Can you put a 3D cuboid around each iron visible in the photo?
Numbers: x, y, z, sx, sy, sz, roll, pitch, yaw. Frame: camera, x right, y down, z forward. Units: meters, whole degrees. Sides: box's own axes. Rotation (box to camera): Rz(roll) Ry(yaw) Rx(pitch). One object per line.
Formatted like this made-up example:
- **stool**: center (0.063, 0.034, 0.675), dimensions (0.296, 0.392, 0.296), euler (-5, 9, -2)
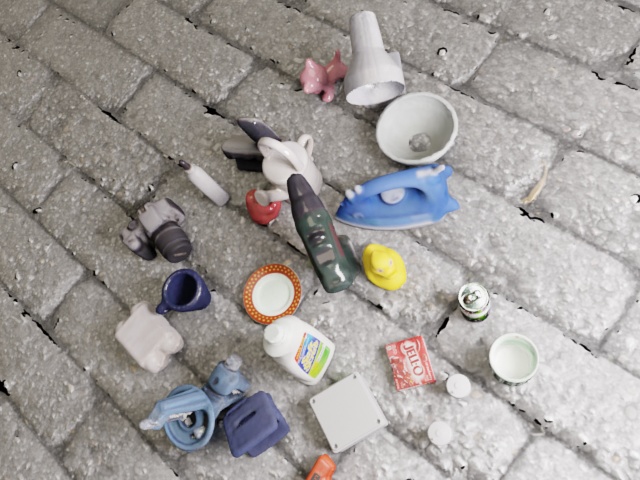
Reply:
- **iron**: center (0.137, -0.092, 1.131), dimensions (0.258, 0.142, 0.118), euler (-12, 68, 13)

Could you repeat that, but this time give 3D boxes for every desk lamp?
- **desk lamp**: center (0.111, -0.356, 1.193), dimensions (0.117, 0.214, 0.203), euler (-11, 68, 13)

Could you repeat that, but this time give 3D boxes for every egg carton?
- **egg carton**: center (-0.364, 0.206, 1.217), dimensions (0.150, 0.069, 0.107), euler (38, 85, 25)

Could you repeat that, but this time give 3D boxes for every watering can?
- **watering can**: center (-0.070, -0.147, 1.184), dimensions (0.100, 0.194, 0.173), euler (5, 73, 19)

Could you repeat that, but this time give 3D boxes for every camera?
- **camera**: center (-0.360, -0.008, 1.274), dimensions (0.143, 0.101, 0.136), euler (-40, 65, 0)

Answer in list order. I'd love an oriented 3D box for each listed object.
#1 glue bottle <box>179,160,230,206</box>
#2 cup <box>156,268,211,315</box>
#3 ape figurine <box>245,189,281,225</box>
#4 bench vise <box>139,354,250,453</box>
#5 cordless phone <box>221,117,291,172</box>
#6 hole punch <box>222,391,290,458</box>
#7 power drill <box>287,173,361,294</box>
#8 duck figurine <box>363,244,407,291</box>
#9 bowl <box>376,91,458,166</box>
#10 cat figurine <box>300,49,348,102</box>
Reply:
- **glue bottle**: center (-0.261, -0.134, 1.249), dimensions (0.037, 0.173, 0.078), euler (-47, 65, -3)
- **cup**: center (-0.280, 0.124, 1.206), dimensions (0.118, 0.095, 0.091), euler (-41, 65, 0)
- **ape figurine**: center (-0.130, -0.079, 1.235), dimensions (0.077, 0.092, 0.076), euler (25, 80, 23)
- **bench vise**: center (-0.239, 0.294, 1.064), dimensions (0.121, 0.220, 0.207), euler (17, 77, 22)
- **cordless phone**: center (-0.156, -0.225, 1.243), dimensions (0.147, 0.185, 0.094), euler (3, 72, 18)
- **hole punch**: center (-0.130, 0.348, 1.083), dimensions (0.108, 0.091, 0.101), euler (-37, 65, 1)
- **power drill**: center (0.010, 0.004, 1.098), dimensions (0.075, 0.209, 0.229), euler (-25, 66, 7)
- **duck figurine**: center (0.120, 0.045, 1.118), dimensions (0.077, 0.086, 0.104), euler (-39, 65, 1)
- **bowl**: center (0.204, -0.219, 1.193), dimensions (0.167, 0.075, 0.167), euler (-5, 70, 15)
- **cat figurine**: center (0.006, -0.372, 1.284), dimensions (0.128, 0.118, 0.067), euler (-44, 65, -2)
